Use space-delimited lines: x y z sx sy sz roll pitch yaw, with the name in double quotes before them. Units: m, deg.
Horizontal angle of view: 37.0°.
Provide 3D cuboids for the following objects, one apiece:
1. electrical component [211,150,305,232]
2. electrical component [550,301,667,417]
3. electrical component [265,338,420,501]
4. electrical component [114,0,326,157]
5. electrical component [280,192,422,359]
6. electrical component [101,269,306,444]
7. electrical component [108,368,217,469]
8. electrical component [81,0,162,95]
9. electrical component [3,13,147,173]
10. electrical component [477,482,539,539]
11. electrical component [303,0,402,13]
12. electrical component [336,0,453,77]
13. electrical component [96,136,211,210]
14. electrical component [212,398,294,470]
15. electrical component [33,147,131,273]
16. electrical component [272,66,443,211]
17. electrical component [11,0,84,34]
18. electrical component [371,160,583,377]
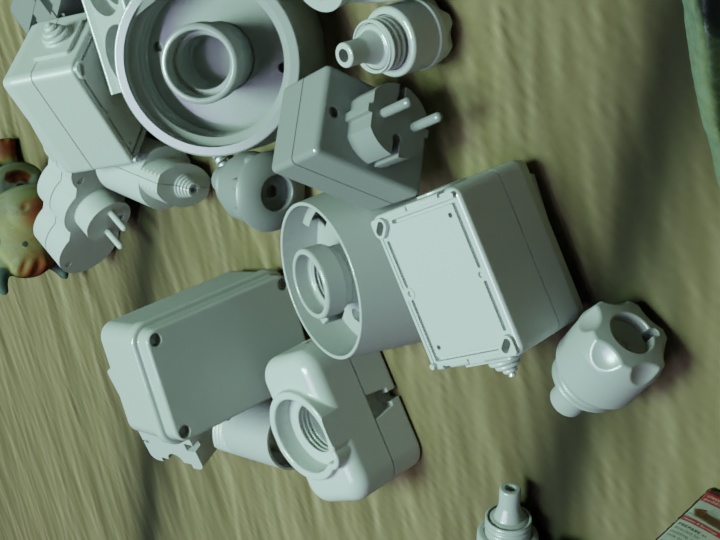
"electrical component" -0.066 -0.050 0.645 0.062 0.048 0.048 18 123 51
"electrical component" 0.110 0.046 0.497 0.043 0.043 0.062 50 141 17
"electrical component" -0.014 0.088 0.646 0.054 0.059 0.095 -18 96 51
"electrical component" -0.076 -0.111 0.566 0.108 0.060 0.108 2 107 8
"electrical component" 0.000 0.000 0.599 0.099 0.064 0.099 40 138 47
"electrical component" -0.093 0.051 0.674 0.057 0.113 0.078 2 111 52
"electrical component" -0.130 0.088 0.768 0.050 0.055 0.089 6 130 31
"electrical component" -0.128 -0.172 0.632 0.079 0.063 0.121 -1 109 49
"electrical component" -0.181 -0.116 0.682 0.061 0.061 0.096 -7 138 19
"electrical component" 0.081 0.145 0.590 0.035 0.035 0.061 23 124 40
"electrical component" -0.007 -0.145 0.497 0.077 0.079 0.044 19 134 42
"electrical component" 0.014 -0.107 0.507 0.035 0.061 0.035 25 127 38
"electrical component" -0.135 -0.063 0.714 0.081 0.043 0.043 23 126 40
"electrical component" -0.071 0.107 0.734 0.081 0.043 0.043 4 113 48
"electrical component" -0.193 -0.046 0.782 0.073 0.052 0.138 46 138 22
"electrical component" 0.007 -0.067 0.523 0.077 0.066 0.047 -16 61 51
"electrical component" -0.191 -0.190 0.704 0.055 0.050 0.089 52 140 15
"electrical component" 0.061 0.003 0.514 0.062 0.061 0.096 -18 96 51
